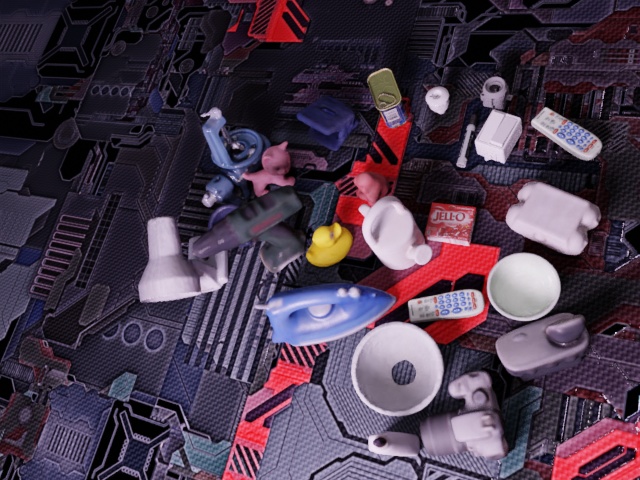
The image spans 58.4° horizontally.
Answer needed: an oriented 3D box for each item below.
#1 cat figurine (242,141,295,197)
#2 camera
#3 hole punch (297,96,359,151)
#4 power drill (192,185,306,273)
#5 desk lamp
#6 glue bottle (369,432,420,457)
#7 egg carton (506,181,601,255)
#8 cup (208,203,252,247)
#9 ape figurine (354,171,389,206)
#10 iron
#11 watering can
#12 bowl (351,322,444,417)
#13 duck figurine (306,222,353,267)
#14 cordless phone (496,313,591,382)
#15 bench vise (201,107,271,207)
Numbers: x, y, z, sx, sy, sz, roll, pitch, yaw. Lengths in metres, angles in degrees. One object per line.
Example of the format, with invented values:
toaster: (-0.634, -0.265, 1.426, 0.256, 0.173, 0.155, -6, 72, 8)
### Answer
cat figurine: (-0.112, -0.161, 1.272, 0.127, 0.118, 0.067, -25, 63, 10)
camera: (0.236, 0.303, 0.965, 0.136, 0.101, 0.143, -17, 65, 15)
hole punch: (0.017, -0.273, 1.282, 0.108, 0.091, 0.101, 34, 85, 29)
power drill: (-0.120, -0.009, 1.163, 0.229, 0.209, 0.075, -38, 61, 4)
desk lamp: (-0.289, 0.050, 1.202, 0.117, 0.214, 0.203, -12, 66, 17)
glue bottle: (0.115, 0.340, 0.955, 0.078, 0.173, 0.037, -8, 67, 18)
egg carton: (0.423, -0.040, 1.045, 0.150, 0.070, 0.107, 28, 82, 28)
cup: (-0.175, -0.016, 1.252, 0.117, 0.095, 0.092, 38, 86, 29)
ape figurine: (0.101, -0.114, 1.186, 0.076, 0.092, 0.078, -18, 64, 14)
iron: (0.008, 0.122, 1.101, 0.257, 0.142, 0.118, -14, 65, 16)
watering can: (0.138, -0.017, 1.075, 0.172, 0.194, 0.101, 17, 77, 26)
bowl: (0.146, 0.237, 1.040, 0.167, 0.075, 0.167, -7, 67, 18)
duck figurine: (0.011, 0.004, 1.178, 0.104, 0.086, 0.077, -38, 61, 4)
cordless phone: (0.359, 0.160, 0.925, 0.147, 0.185, 0.094, -26, 63, 10)
bench vise: (-0.198, -0.176, 1.253, 0.121, 0.220, 0.207, 5, 72, 23)
